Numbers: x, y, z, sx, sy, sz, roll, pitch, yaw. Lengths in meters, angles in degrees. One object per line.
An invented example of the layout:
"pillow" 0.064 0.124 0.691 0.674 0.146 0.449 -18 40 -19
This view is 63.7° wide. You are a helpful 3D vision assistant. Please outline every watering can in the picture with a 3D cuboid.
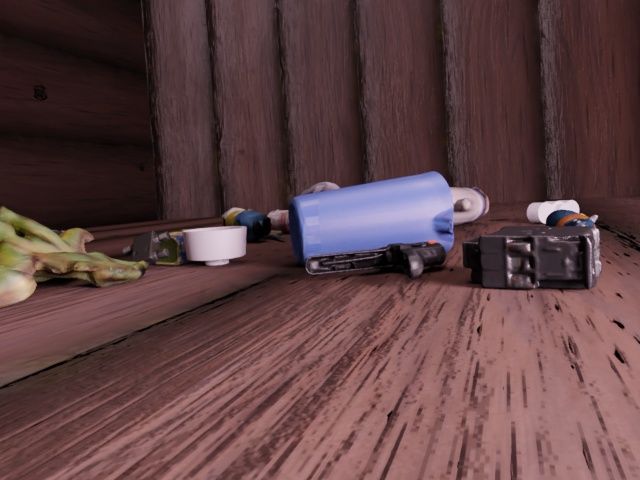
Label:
"watering can" 0.348 -0.088 1.352 0.225 0.104 0.347 -5 4 -23

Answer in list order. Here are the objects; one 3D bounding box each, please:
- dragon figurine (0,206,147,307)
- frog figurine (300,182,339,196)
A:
"dragon figurine" -0.377 0.032 0.766 0.243 0.121 0.413 15 10 10
"frog figurine" 0.003 -0.055 1.092 0.122 0.137 0.160 13 5 -2
